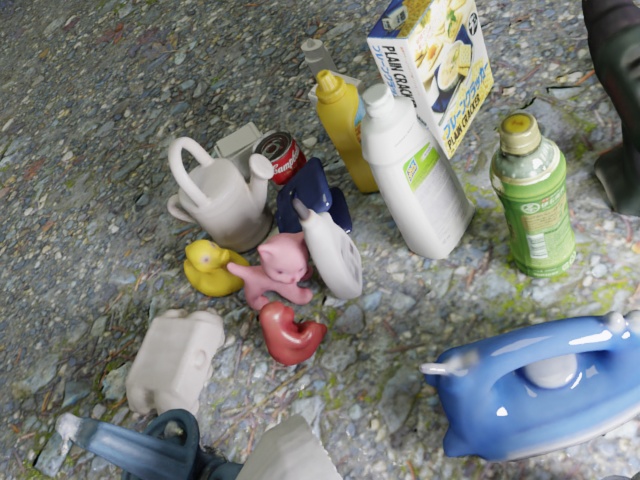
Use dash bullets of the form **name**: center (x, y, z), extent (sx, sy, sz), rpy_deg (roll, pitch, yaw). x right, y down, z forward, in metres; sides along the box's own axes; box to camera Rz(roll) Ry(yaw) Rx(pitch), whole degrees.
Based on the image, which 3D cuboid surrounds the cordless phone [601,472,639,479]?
- **cordless phone**: center (0.207, 0.232, 0.416), extent (0.093, 0.186, 0.148), rpy_deg (28, 72, 40)

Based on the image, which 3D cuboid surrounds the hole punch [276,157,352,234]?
- **hole punch**: center (-0.019, -0.046, 0.813), extent (0.101, 0.091, 0.108), rpy_deg (-24, 48, 10)

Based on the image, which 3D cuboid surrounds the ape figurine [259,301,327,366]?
- **ape figurine**: center (-0.043, 0.108, 0.708), extent (0.076, 0.092, 0.077), rpy_deg (-47, 48, -10)

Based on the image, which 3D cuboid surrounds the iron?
- **iron**: center (0.218, 0.112, 0.530), extent (0.258, 0.142, 0.118), rpy_deg (-22, 49, 13)

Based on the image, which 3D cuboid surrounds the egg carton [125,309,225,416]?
- **egg carton**: center (-0.189, 0.163, 0.762), extent (0.107, 0.070, 0.150), rpy_deg (-1, 56, 28)

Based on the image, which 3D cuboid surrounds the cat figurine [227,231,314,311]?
- **cat figurine**: center (-0.061, 0.034, 0.757), extent (0.127, 0.118, 0.067), rpy_deg (-12, 51, 20)

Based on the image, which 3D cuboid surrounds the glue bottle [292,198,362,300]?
- **glue bottle**: center (0.006, 0.003, 0.706), extent (0.037, 0.174, 0.078), rpy_deg (-14, 51, 19)

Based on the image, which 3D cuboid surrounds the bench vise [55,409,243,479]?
- **bench vise**: center (-0.147, 0.223, 0.590), extent (0.207, 0.220, 0.121), rpy_deg (-13, 51, 20)

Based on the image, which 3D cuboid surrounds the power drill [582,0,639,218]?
- **power drill**: center (0.333, -0.131, 0.606), extent (0.075, 0.209, 0.229), rpy_deg (-19, 49, 15)

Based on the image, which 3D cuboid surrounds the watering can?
- **watering can**: center (-0.149, -0.076, 0.836), extent (0.173, 0.195, 0.100), rpy_deg (-32, 47, 3)

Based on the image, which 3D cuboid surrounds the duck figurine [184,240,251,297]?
- **duck figurine**: center (-0.163, 0.032, 0.835), extent (0.104, 0.086, 0.077), rpy_deg (1, 57, 29)

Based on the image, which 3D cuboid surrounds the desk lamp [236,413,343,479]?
- **desk lamp**: center (-0.040, 0.270, 0.502), extent (0.203, 0.214, 0.117), rpy_deg (-39, 47, -3)
